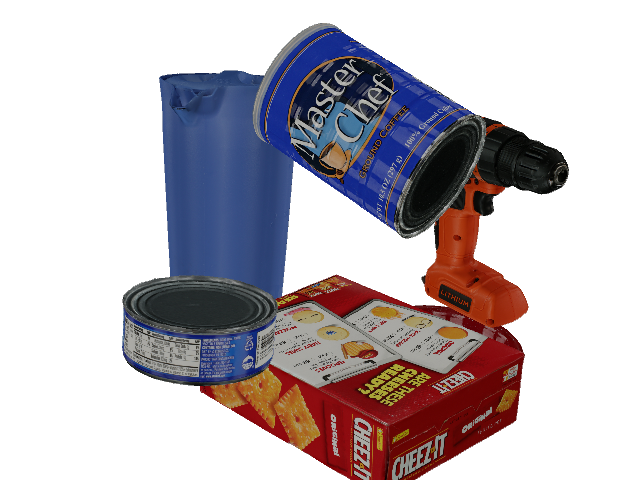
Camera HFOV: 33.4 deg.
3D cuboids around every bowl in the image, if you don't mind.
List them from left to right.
[{"bbox_3d":[0.129,0.129,1.123,0.162,0.055,0.162,5,25,-2],"label":"bowl"}]

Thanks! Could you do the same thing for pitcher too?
[{"bbox_3d":[-0.083,-0.043,1.038,0.149,0.243,0.145,-2,15,-17],"label":"pitcher"}]

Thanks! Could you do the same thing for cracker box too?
[{"bbox_3d":[0.029,0.109,0.865,0.163,0.072,0.214,-19,29,-40],"label":"cracker box"}]

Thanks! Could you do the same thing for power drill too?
[{"bbox_3d":[0.151,-0.019,0.974,0.057,0.188,0.185,-18,28,-29],"label":"power drill"}]

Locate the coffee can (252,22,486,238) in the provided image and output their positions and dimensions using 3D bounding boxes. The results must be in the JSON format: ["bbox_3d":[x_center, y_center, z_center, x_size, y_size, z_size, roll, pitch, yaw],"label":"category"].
[{"bbox_3d":[0.035,-0.082,0.784,0.140,0.103,0.102,36,16,23],"label":"coffee can"}]

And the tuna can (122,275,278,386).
[{"bbox_3d":[-0.067,0.049,0.594,0.086,0.034,0.086,4,17,-2],"label":"tuna can"}]
